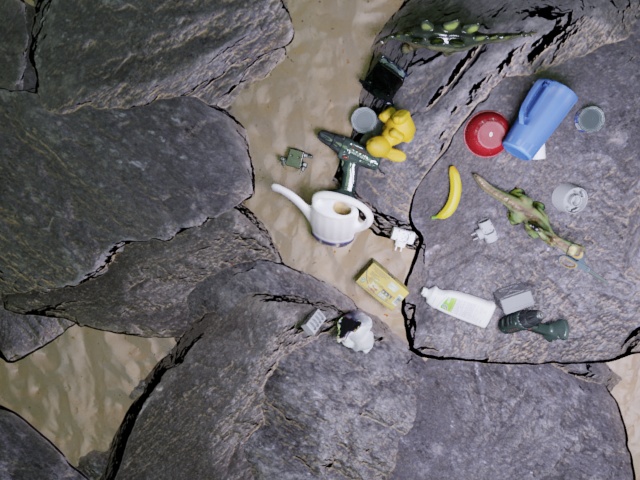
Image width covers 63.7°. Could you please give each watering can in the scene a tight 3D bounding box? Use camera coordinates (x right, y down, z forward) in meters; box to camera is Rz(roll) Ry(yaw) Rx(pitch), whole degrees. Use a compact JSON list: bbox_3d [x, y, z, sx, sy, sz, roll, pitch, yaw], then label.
[{"bbox_3d":[0.005,-0.086,1.718,0.348,0.106,0.219,14,140,9],"label":"watering can"}]

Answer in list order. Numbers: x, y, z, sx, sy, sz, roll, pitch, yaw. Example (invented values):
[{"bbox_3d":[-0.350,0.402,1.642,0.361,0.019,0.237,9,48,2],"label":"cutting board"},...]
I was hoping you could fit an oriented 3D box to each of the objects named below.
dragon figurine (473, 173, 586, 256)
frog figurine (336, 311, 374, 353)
[{"bbox_3d":[0.675,-0.074,1.664,0.409,0.246,0.121,31,107,-6],"label":"dragon figurine"},{"bbox_3d":[0.138,0.331,1.848,0.157,0.124,0.137,34,95,-42],"label":"frog figurine"}]
